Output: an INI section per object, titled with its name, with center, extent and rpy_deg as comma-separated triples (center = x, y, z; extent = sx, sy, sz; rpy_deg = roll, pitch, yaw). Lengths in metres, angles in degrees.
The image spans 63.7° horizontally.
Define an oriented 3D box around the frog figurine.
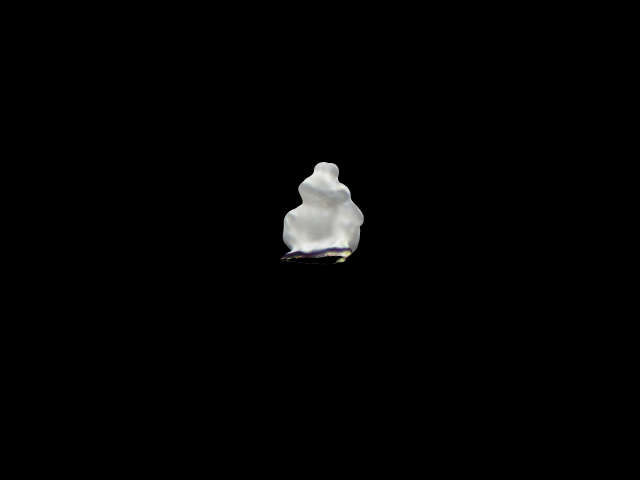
[frog figurine]
center = 0.003, -0.043, 0.850
extent = 0.136, 0.161, 0.122
rpy_deg = -10, -18, 34
